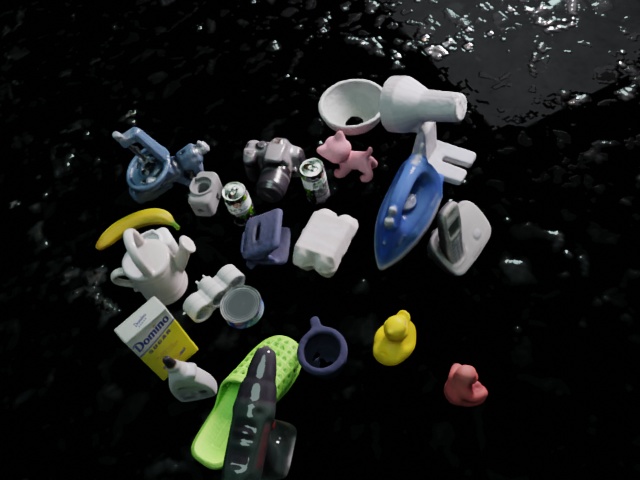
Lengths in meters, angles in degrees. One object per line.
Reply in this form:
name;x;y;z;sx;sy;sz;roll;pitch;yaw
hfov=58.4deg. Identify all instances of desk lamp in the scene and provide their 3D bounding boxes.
desk lamp;0.238;-0.248;1.250;0.202;0.214;0.118;21;63;22

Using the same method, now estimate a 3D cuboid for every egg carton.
egg carton;0.011;0.004;1.209;0.107;0.069;0.150;17;61;20

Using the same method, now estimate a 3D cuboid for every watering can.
watering can;-0.341;0.043;1.166;0.173;0.194;0.100;-39;59;-16

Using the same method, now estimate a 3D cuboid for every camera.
camera;-0.117;-0.163;1.320;0.143;0.101;0.137;7;59;14

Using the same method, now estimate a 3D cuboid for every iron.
iron;0.173;-0.074;1.190;0.118;0.142;0.258;18;62;20

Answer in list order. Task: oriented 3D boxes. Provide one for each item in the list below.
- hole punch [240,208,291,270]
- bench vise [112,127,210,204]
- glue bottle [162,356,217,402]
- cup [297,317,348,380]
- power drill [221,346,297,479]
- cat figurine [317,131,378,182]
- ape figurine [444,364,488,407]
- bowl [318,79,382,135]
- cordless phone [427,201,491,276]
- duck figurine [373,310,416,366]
hole punch;-0.120;-0.004;1.223;0.101;0.091;0.108;-3;57;8
bench vise;-0.370;-0.198;1.313;0.208;0.220;0.121;-39;59;-16
glue bottle;-0.245;0.245;1.030;0.078;0.173;0.037;-10;56;3
cup;0.006;0.209;1.060;0.091;0.095;0.117;-16;56;-1
power drill;-0.097;0.315;0.939;0.075;0.209;0.229;5;58;13
cat figurine;0.062;-0.197;1.303;0.127;0.118;0.067;8;59;14
ape figurine;0.252;0.247;0.996;0.076;0.092;0.077;-18;56;-3
bowl;0.083;-0.312;1.401;0.167;0.075;0.167;-4;57;7
cordless phone;0.274;-0.030;1.118;0.094;0.185;0.148;27;65;24
duck figurine;0.138;0.178;1.064;0.077;0.086;0.105;26;65;24
